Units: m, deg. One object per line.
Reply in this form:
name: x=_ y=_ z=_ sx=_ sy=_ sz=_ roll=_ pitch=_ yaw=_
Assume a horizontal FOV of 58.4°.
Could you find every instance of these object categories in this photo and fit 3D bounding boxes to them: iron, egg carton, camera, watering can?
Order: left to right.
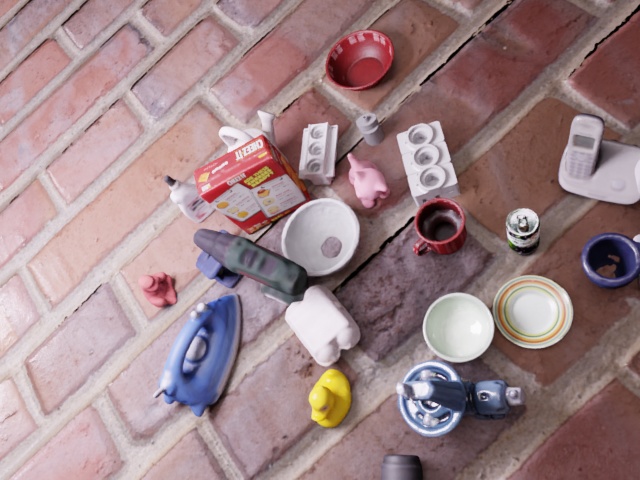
iron: x=-0.246 y=0.211 z=1.145 sx=0.118 sy=0.142 sz=0.258 roll=12 pitch=75 yaw=25
watering can: x=-0.147 y=-0.198 z=1.238 sx=0.100 sy=0.194 sz=0.173 roll=-1 pitch=69 yaw=21
egg carton: x=0.006 y=0.163 z=1.107 sx=0.107 sy=0.070 sz=0.150 roll=-43 pitch=61 yaw=1
camera: x=0.148 y=0.423 z=0.931 sx=0.143 sy=0.101 sz=0.137 roll=-6 pitch=68 yaw=19

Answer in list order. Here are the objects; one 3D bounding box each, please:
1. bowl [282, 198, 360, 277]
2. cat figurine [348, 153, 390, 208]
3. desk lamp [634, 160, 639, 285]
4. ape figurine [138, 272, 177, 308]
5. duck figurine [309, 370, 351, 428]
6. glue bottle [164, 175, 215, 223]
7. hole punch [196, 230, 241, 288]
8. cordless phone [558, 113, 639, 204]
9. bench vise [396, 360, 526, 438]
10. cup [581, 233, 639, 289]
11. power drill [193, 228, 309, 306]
bowl: x=0.011 y=0.004 z=1.165 sx=0.167 sy=0.075 sz=0.167 roll=-8 pitch=67 yaw=18
cat figurine: x=0.093 y=-0.124 z=1.160 sx=0.067 sy=0.118 sz=0.127 roll=-33 pitch=62 yaw=7
desk lamp: x=0.558 y=-0.024 z=0.884 sx=0.117 sy=0.214 sz=0.203 roll=-4 pitch=68 yaw=20
ape figurine: x=-0.364 y=0.104 z=1.262 sx=0.076 sy=0.092 sz=0.078 roll=13 pitch=75 yaw=25
duck figurine: x=0.011 y=0.287 z=1.047 sx=0.077 sy=0.086 sz=0.104 roll=7 pitch=72 yaw=24
glue bottle: x=-0.294 y=-0.099 z=1.269 sx=0.078 sy=0.173 sz=0.037 roll=-46 pitch=61 yaw=-1
hole punch: x=-0.216 y=0.036 z=1.231 sx=0.100 sy=0.091 sz=0.109 roll=32 pitch=84 yaw=29
cordless phone: x=0.488 y=-0.143 z=0.975 sx=0.147 sy=0.185 sz=0.094 roll=16 pitch=76 yaw=26
bench vise: x=0.209 y=0.237 z=0.913 sx=0.207 sy=0.220 sz=0.121 roll=-24 pitch=63 yaw=11
cup: x=0.494 y=0.039 z=0.952 sx=0.117 sy=0.095 sz=0.091 roll=-25 pitch=63 yaw=11
power drill: x=-0.114 y=0.057 z=1.116 sx=0.228 sy=0.209 sz=0.076 roll=19 pitch=78 yaw=27
